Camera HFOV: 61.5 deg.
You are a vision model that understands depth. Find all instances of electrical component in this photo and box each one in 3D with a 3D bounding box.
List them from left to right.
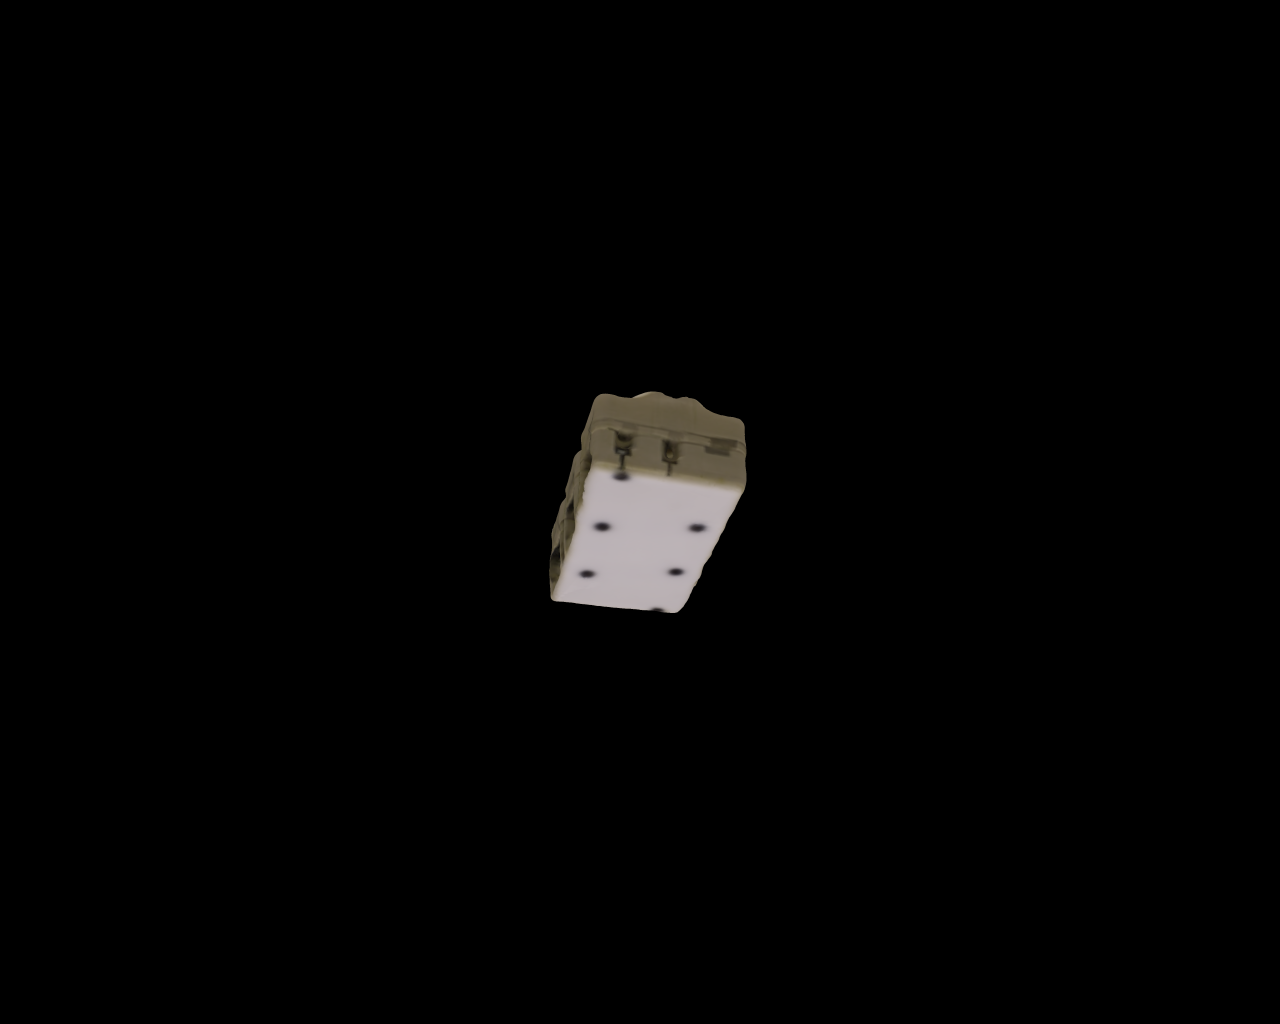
[{"bbox_3d":[0.001,-0.003,0.650,0.089,0.062,0.150,8,-35,-11],"label":"electrical component"}]
